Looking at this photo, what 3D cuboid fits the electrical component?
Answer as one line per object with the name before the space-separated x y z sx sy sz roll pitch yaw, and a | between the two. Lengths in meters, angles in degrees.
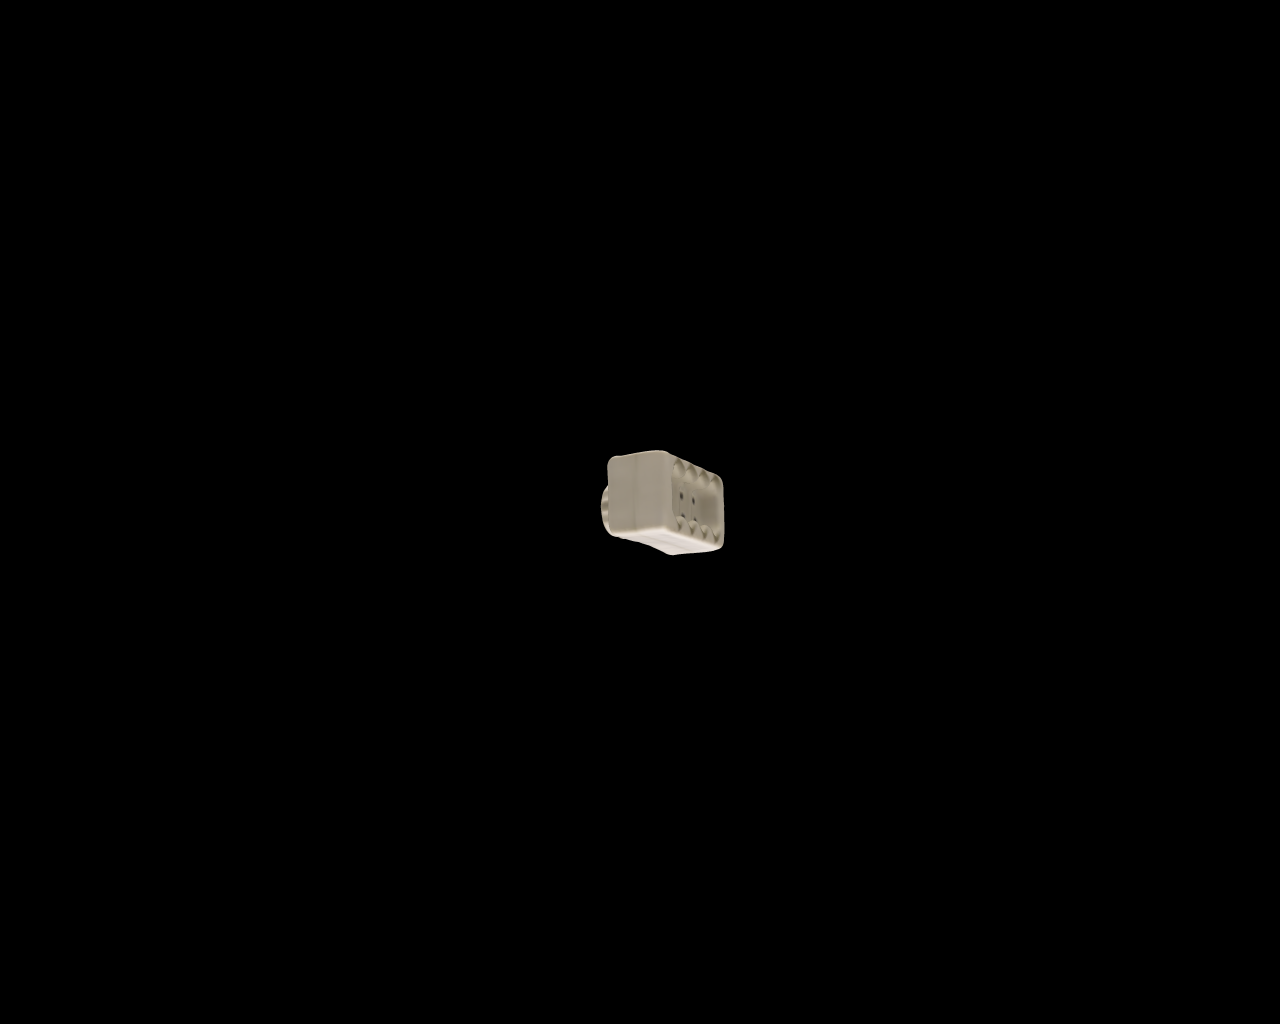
electrical component | 0.001 -0.003 0.650 0.076 0.047 0.083 -6 -13 27
